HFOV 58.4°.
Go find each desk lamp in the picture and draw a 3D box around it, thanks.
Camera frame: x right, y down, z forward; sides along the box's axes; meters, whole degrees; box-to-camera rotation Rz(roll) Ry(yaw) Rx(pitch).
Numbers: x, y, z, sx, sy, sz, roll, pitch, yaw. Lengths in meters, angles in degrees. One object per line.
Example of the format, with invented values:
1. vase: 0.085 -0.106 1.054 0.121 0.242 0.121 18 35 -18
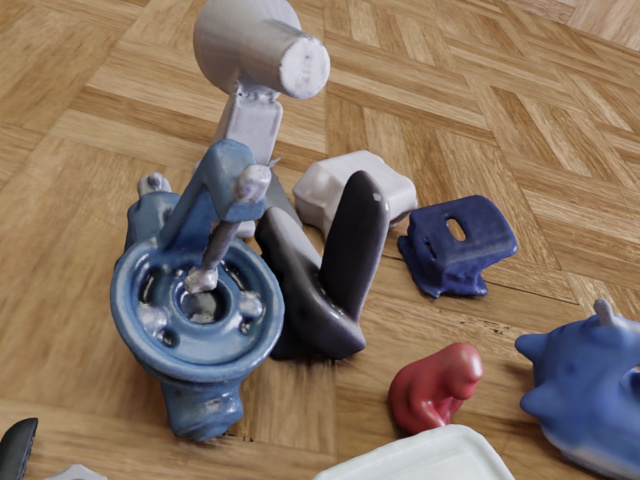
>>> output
1. desk lamp: -0.065 -0.143 0.618 0.118 0.213 0.202 -3 43 -30

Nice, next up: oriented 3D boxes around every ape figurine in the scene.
1. ape figurine: 0.102 0.122 0.474 0.078 0.092 0.076 -13 49 -39

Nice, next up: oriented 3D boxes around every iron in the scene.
1. iron: 0.317 0.144 0.520 0.258 0.141 0.118 22 36 -2

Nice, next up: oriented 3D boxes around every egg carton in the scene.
1. egg carton: 0.043 -0.051 0.681 0.107 0.069 0.151 41 40 23

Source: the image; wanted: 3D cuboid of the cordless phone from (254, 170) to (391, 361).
1. cordless phone: 0.005 0.002 0.495 0.094 0.185 0.147 -4 44 -32

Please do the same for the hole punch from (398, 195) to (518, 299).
1. hole punch: 0.154 0.003 0.653 0.101 0.091 0.108 5 39 -22

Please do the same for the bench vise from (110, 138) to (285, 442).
1. bench vise: -0.101 0.006 0.404 0.122 0.219 0.207 -21 54 -43
